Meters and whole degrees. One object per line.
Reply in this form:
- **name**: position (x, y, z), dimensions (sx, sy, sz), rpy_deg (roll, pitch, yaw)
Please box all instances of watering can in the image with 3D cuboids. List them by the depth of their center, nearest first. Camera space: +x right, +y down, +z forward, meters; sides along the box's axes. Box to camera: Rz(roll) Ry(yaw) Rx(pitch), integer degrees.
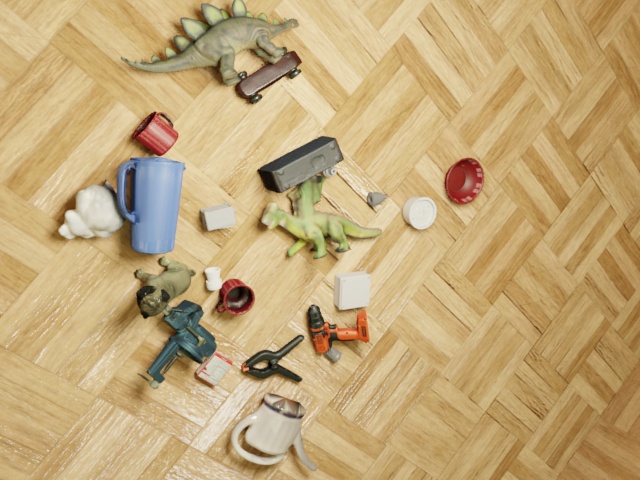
- **watering can**: position (-0.116, 0.622, 1.657), dimensions (0.345, 0.105, 0.224), rpy_deg (26, 90, -27)

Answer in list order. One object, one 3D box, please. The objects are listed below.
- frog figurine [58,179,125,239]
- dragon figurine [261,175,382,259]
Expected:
- **frog figurine**: position (-0.572, -0.061, 1.283), dimensions (0.161, 0.124, 0.134), rpy_deg (-33, 134, -27)
- **dragon figurine**: position (0.005, -0.079, 1.564), dimensions (0.413, 0.122, 0.241), rpy_deg (-16, 101, -30)
